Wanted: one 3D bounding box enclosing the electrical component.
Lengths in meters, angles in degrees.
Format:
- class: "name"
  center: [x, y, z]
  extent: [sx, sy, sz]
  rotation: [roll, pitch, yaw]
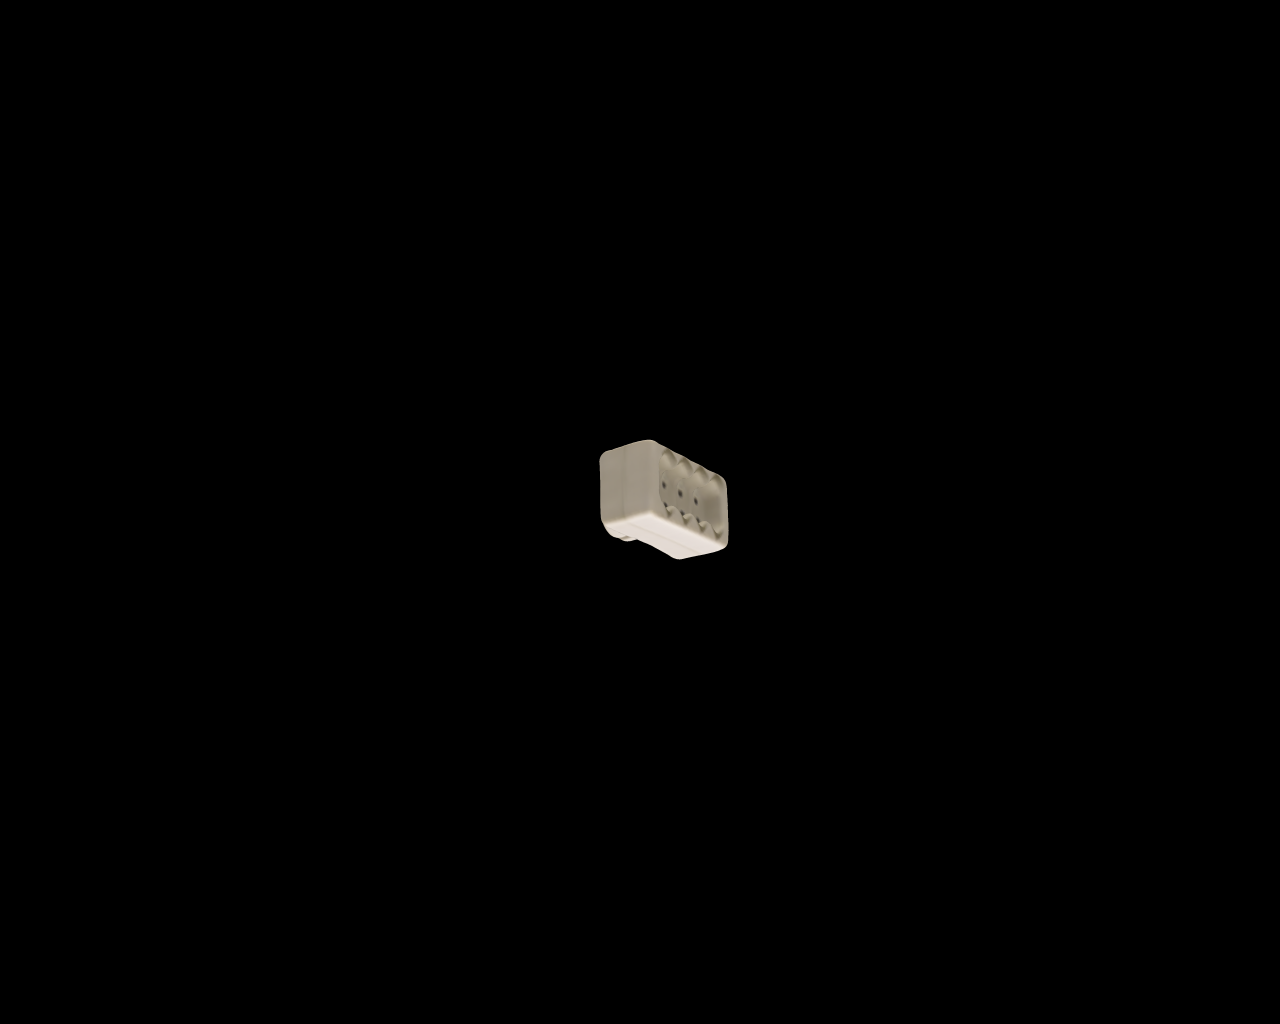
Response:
- class: "electrical component"
  center: [0.001, -0.003, 0.650]
  extent: [0.075, 0.047, 0.083]
  rotation: [-14, -24, 33]
